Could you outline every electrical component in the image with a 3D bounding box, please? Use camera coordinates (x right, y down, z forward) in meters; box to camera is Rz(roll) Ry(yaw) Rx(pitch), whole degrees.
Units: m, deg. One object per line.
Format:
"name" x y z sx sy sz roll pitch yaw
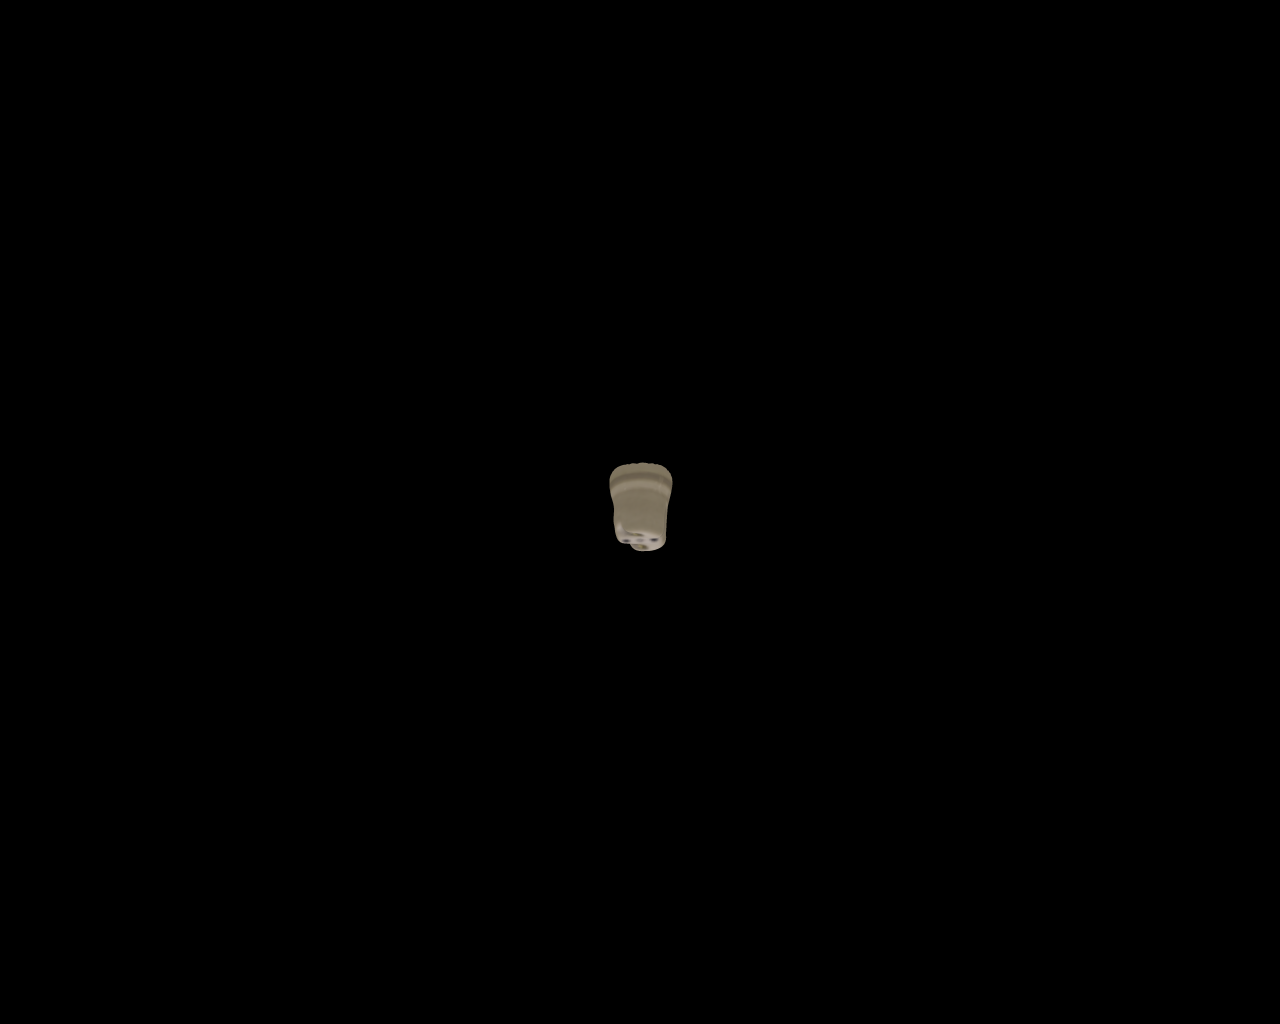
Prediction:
"electrical component" 0.001 -0.003 0.650 0.040 0.046 0.040 0 -26 0
